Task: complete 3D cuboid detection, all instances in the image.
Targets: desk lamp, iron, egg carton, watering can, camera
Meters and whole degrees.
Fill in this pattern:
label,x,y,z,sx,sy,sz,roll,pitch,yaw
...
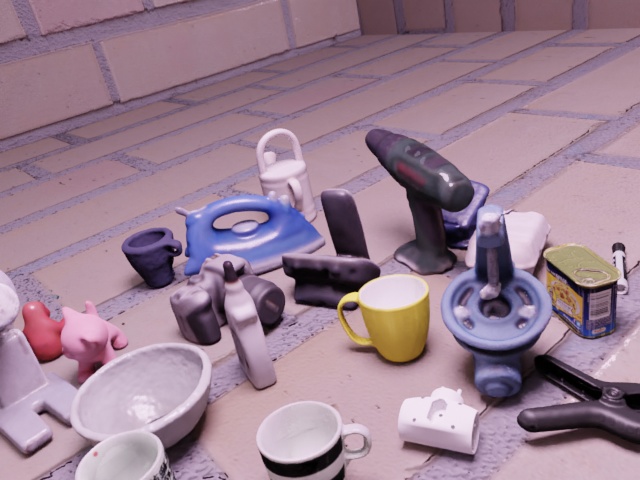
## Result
label,x,y,z,sx,sy,sz,roll,pitch,yaw
desk lamp,-0.417,0.135,0.749,0.202,0.214,0.118,12,35,39
iron,-0.126,-0.023,1.023,0.258,0.142,0.118,-15,27,-7
egg carton,0.288,0.008,0.877,0.107,0.069,0.150,5,31,30
watering can,-0.078,-0.129,1.154,0.172,0.194,0.101,16,38,43
camera,-0.132,0.084,0.861,0.136,0.101,0.143,13,36,40

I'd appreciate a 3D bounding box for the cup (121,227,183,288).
label,x,y,z,sx,sy,sz,roll,pitch,yaw
cup,-0.285,0.037,1.023,0.117,0.095,0.092,2,30,25

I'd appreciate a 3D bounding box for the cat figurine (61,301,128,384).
label,x,y,z,sx,sy,sz,roll,pitch,yaw
cat figurine,-0.330,0.136,0.821,0.067,0.118,0.127,-15,27,-6

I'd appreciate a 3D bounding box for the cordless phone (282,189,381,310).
label,x,y,z,sx,sy,sz,roll,pitch,yaw
cordless phone,0.008,0.003,0.869,0.147,0.185,0.094,1,29,24

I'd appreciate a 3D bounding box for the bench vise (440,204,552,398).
label,x,y,z,sx,sy,sz,roll,pitch,yaw
bench vise,0.193,0.043,0.676,0.121,0.220,0.207,-11,27,2

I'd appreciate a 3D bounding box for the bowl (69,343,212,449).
label,x,y,z,sx,sy,sz,roll,pitch,yaw
bowl,-0.204,0.202,0.688,0.167,0.075,0.167,-9,27,5

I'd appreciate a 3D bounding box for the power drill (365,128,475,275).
label,x,y,z,sx,sy,sz,roll,pitch,yaw
power drill,0.152,-0.061,0.909,0.076,0.209,0.228,-23,29,-22

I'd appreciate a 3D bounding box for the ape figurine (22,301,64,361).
label,x,y,z,sx,sy,sz,roll,pitch,yaw
ape figurine,-0.431,0.135,0.892,0.077,0.092,0.076,-9,27,5

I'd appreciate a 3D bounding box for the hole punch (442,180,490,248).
label,x,y,z,sx,sy,sz,roll,pitch,yaw
hole punch,0.231,-0.048,0.985,0.108,0.091,0.101,15,37,42

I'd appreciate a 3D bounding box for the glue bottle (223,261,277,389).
label,x,y,z,sx,sy,sz,roll,pitch,yaw
glue bottle,-0.096,0.103,0.729,0.037,0.173,0.078,-21,28,-18
